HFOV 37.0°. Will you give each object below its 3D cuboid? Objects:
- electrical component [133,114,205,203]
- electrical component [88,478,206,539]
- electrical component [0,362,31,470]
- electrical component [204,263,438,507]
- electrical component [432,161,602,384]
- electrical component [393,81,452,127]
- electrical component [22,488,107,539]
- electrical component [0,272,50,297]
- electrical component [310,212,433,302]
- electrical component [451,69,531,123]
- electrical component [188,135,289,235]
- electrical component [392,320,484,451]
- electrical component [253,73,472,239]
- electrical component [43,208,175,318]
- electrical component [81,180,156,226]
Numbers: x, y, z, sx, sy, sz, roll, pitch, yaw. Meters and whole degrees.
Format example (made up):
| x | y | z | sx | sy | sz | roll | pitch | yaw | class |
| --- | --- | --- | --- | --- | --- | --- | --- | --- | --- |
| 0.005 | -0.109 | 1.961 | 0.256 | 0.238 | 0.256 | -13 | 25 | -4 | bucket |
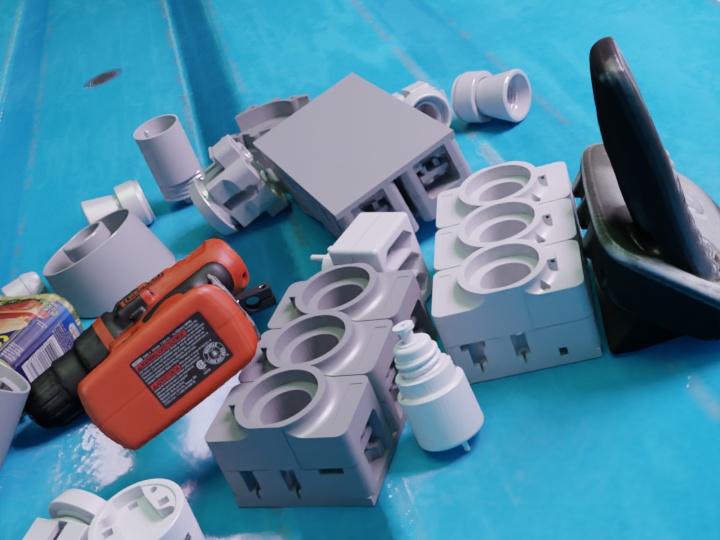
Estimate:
| x | y | z | sx | sy | sz | roll | pitch | yaw | class |
| --- | --- | --- | --- | --- | --- | --- | --- | --- | --- |
| -0.171 | -0.097 | 0.986 | 0.043 | 0.081 | 0.043 | -15 | 33 | 10 | electrical component |
| -0.112 | 0.150 | 0.585 | 0.055 | 0.047 | 0.055 | -16 | 30 | 10 | electrical component |
| -0.271 | 0.085 | 0.713 | 0.099 | 0.099 | 0.064 | 27 | 90 | 52 | electrical component |
| -0.020 | 0.065 | 0.647 | 0.089 | 0.061 | 0.150 | -6 | 33 | 25 | electrical component |
| 0.097 | -0.005 | 0.685 | 0.089 | 0.061 | 0.150 | -14 | 31 | 14 | electrical component |
| 0.051 | -0.137 | 0.945 | 0.066 | 0.048 | 0.055 | -28 | 23 | -10 | electrical component |
| -0.164 | 0.158 | 0.609 | 0.066 | 0.048 | 0.055 | -1 | 44 | 32 | electrical component |
| -0.294 | 0.030 | 0.911 | 0.061 | 0.035 | 0.035 | -35 | 32 | -17 | electrical component |
| 0.000 | 0.000 | 0.735 | 0.077 | 0.065 | 0.047 | 1 | 38 | 35 | electrical component |
| 0.112 | -0.149 | 0.923 | 0.055 | 0.045 | 0.045 | 5 | 40 | 39 | electrical component |
| -0.107 | -0.067 | 0.911 | 0.057 | 0.078 | 0.058 | -39 | 29 | 9 | electrical component |
| 0.039 | 0.064 | 0.601 | 0.040 | 0.078 | 0.040 | -23 | 16 | 7 | electrical component |
| 0.001 | -0.082 | 0.855 | 0.105 | 0.060 | 0.186 | -36 | 32 | -7 | electrical component |
| -0.214 | -0.005 | 0.908 | 0.099 | 0.064 | 0.099 | -29 | 23 | 14 | electrical component |
| -0.221 | -0.053 | 0.986 | 0.055 | 0.045 | 0.045 | -26 | 30 | -8 | electrical component |
